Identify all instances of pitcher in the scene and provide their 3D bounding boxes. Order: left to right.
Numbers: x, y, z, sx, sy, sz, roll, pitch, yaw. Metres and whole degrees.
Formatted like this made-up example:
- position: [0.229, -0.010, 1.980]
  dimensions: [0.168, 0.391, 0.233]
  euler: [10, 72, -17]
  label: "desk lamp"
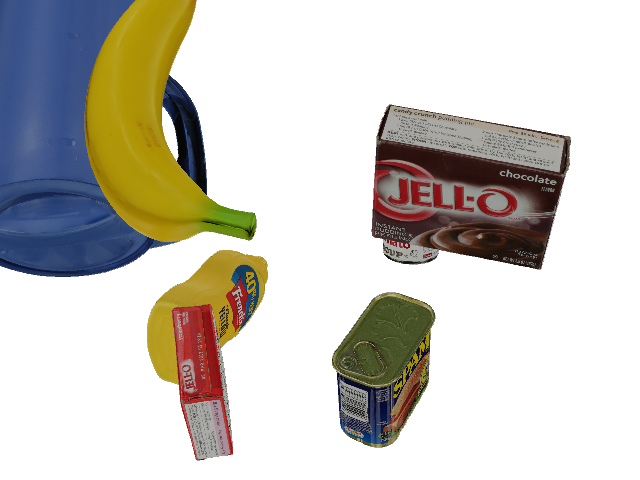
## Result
- position: [-0.178, -0.103, 0.790]
  dimensions: [0.145, 0.243, 0.149]
  euler: [-15, -31, 19]
  label: "pitcher"

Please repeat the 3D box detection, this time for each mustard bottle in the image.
- position: [-0.106, 0.064, 1.107]
  dimensions: [0.058, 0.096, 0.191]
  euler: [12, 29, 21]
  label: "mustard bottle"

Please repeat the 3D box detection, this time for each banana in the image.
- position: [-0.082, -0.064, 0.528]
  dimensions: [0.069, 0.198, 0.037]
  euler: [-6, -40, -13]
  label: "banana"

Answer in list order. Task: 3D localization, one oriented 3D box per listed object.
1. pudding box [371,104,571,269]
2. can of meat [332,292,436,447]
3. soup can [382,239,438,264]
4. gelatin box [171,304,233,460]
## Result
- position: [0.089, -0.032, 0.653]
  dimensions: [0.113, 0.039, 0.090]
  euler: [10, -37, 8]
  label: "pudding box"
- position: [0.054, 0.109, 0.888]
  dimensions: [0.057, 0.084, 0.102]
  euler: [18, 46, 23]
  label: "can of meat"
- position: [0.107, -0.032, 1.246]
  dimensions: [0.068, 0.102, 0.068]
  euler: [0, 24, 0]
  label: "soup can"
- position: [-0.081, 0.097, 0.728]
  dimensions: [0.030, 0.073, 0.089]
  euler: [-8, -36, -4]
  label: "gelatin box"
